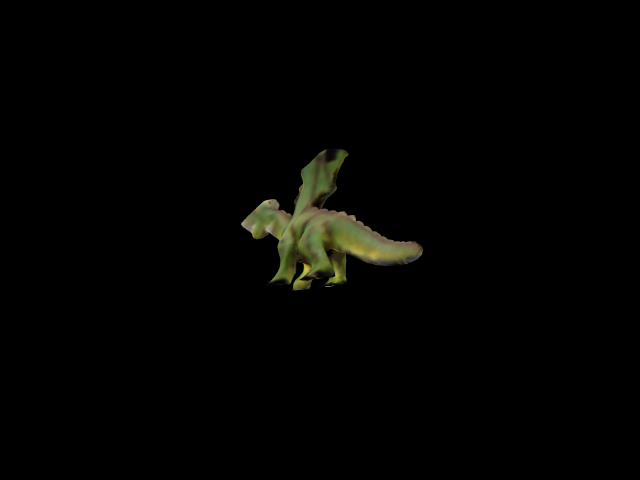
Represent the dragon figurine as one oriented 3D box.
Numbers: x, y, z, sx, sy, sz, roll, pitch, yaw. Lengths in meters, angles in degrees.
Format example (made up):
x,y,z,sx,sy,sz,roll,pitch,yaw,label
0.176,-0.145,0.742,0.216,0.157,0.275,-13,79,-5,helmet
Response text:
x,y,z,sx,sy,sz,roll,pitch,yaw,label
0.003,-0.043,0.850,0.121,0.246,0.407,17,-24,-42,dragon figurine
